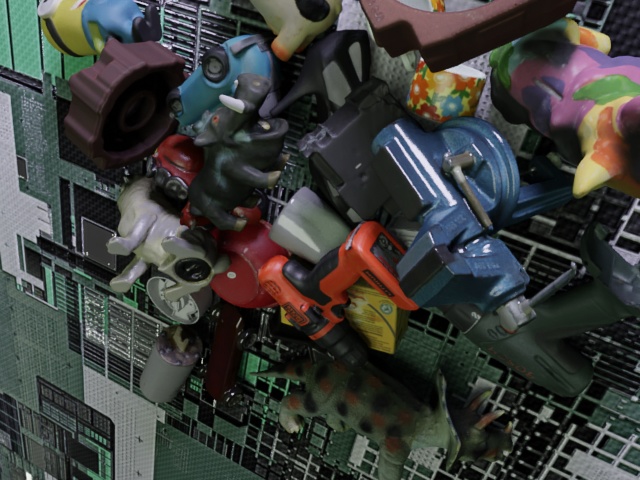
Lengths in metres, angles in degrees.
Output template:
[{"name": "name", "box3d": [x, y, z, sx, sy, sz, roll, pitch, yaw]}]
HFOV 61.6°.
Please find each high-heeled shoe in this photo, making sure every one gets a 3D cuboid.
[{"name": "high-heeled shoe", "box3d": [0.048, -0.120, 0.649, 0.145, 0.086, 0.248, -36, 117, 2]}]

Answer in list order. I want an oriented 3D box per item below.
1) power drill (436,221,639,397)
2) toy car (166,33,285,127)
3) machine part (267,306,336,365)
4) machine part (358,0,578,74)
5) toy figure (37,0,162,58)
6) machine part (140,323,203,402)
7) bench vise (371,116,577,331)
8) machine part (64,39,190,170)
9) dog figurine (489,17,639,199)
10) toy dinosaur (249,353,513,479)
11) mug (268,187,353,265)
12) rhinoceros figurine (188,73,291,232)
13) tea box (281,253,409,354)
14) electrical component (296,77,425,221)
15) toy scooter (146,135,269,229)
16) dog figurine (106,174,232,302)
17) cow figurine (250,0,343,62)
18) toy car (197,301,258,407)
[{"name": "power drill", "box3d": [0.242, 0.070, 0.600, 0.232, 0.086, 0.207, 41, 131, 0]}, {"name": "toy car", "box3d": [-0.105, -0.173, 0.658, 0.162, 0.109, 0.103, -30, 97, 35]}, {"name": "machine part", "box3d": [-0.020, 0.136, 0.788, 0.139, 0.084, 0.039, 6, 140, 38]}, {"name": "machine part", "box3d": [0.123, -0.266, 0.467, 0.201, 0.087, 0.201, -21, 85, 18]}, {"name": "toy figure", "box3d": [-0.299, -0.285, 0.723, 0.180, 0.082, 0.089, 15, 117, 17]}, {"name": "machine part", "box3d": [-0.258, 0.215, 0.922, 0.079, 0.079, 0.243, 40, 135, 5]}, {"name": "bench vise", "box3d": [0.165, -0.033, 0.507, 0.224, 0.240, 0.128, 53, 144, 30]}, {"name": "machine part", "box3d": [-0.246, -0.174, 0.697, 0.056, 0.179, 0.179, 38, 125, 10]}, {"name": "dog figurine", "box3d": [0.224, -0.111, 0.454, 0.192, 0.219, 0.108, 35, 121, 7]}, {"name": "toy dinosaur", "box3d": [0.063, 0.222, 0.762, 0.405, 0.131, 0.192, 24, 105, 24]}, {"name": "mug", "box3d": [-0.001, -0.002, 0.694, 0.107, 0.081, 0.109, 37, 168, 6]}, {"name": "rhinoceros figurine", "box3d": [-0.093, -0.097, 0.607, 0.112, 0.073, 0.190, 29, 129, -5]}, {"name": "tea box", "box3d": [0.033, 0.078, 0.729, 0.170, 0.068, 0.098, 13, 122, 20]}, {"name": "electrical component", "box3d": [0.060, -0.089, 0.582, 0.115, 0.058, 0.134, -42, 117, 10]}, {"name": "toy scooter", "box3d": [-0.167, -0.070, 0.723, 0.184, 0.135, 0.075, 36, 125, 9]}, {"name": "dog figurine", "box3d": [-0.214, -0.022, 0.776, 0.172, 0.191, 0.121, 14, 130, -17]}, {"name": "cow figurine", "box3d": [-0.047, -0.310, 0.577, 0.127, 0.085, 0.194, -32, 101, 28]}, {"name": "toy car", "box3d": [-0.151, 0.187, 0.886, 0.089, 0.053, 0.202, 38, 126, 32]}]
